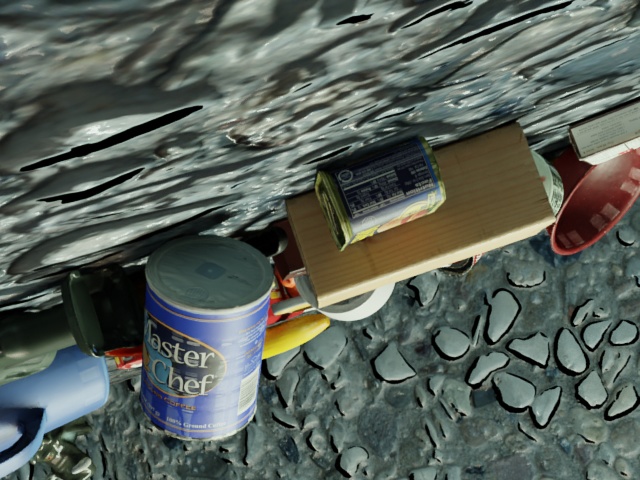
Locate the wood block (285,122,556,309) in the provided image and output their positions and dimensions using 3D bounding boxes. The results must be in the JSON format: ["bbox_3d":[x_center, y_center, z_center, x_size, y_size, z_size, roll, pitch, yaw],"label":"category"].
[{"bbox_3d":[0.082,-0.019,0.913,0.206,0.091,0.090,-18,173,-2],"label":"wood block"}]

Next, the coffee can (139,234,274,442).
[{"bbox_3d":[-0.096,0.081,0.886,0.102,0.103,0.140,-15,130,-32],"label":"coffee can"}]

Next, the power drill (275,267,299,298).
[{"bbox_3d":[0.028,0.024,1.327,0.184,0.057,0.188,-14,170,-10],"label":"power drill"}]

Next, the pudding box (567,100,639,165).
[{"bbox_3d":[0.304,-0.111,1.038,0.114,0.039,0.090,-23,172,19],"label":"pudding box"}]

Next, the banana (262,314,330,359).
[{"bbox_3d":[-0.061,0.130,1.422,0.069,0.037,0.198,-33,-175,-32],"label":"banana"}]

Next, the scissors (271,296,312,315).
[{"bbox_3d":[0.036,0.063,1.336,0.201,0.016,0.096,-14,172,-6],"label":"scissors"}]

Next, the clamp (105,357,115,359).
[{"bbox_3d":[-0.180,0.118,1.273,0.209,0.036,0.165,12,152,-33],"label":"clamp"}]

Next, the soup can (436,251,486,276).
[{"bbox_3d":[0.176,-0.011,1.282,0.069,0.068,0.102,-25,-168,45],"label":"soup can"}]

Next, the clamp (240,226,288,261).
[{"bbox_3d":[-0.096,0.020,0.985,0.120,0.039,0.171,-7,171,-9],"label":"clamp"}]

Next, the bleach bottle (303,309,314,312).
[{"bbox_3d":[-0.099,0.097,1.586,0.251,0.068,0.102,-18,174,12],"label":"bleach bottle"}]

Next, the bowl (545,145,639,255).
[{"bbox_3d":[0.295,-0.062,1.176,0.161,0.055,0.162,-30,145,-24],"label":"bowl"}]

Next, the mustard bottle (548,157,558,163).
[{"bbox_3d":[0.238,-0.055,1.235,0.191,0.058,0.096,-15,158,-37],"label":"mustard bottle"}]

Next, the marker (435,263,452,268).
[{"bbox_3d":[0.066,0.024,0.996,0.121,0.020,0.020,-11,180,33],"label":"marker"}]

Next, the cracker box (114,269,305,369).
[{"bbox_3d":[-0.149,0.103,1.410,0.214,0.072,0.164,-21,173,21],"label":"cracker box"}]

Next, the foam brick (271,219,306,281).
[{"bbox_3d":[-0.007,0.001,1.014,0.078,0.051,0.053,-18,174,-12],"label":"foam brick"}]

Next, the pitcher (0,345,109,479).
[{"bbox_3d":[-0.330,0.161,1.040,0.242,0.149,0.145,-19,175,-30],"label":"pitcher"}]

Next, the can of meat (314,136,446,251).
[{"bbox_3d":[0.045,-0.036,0.819,0.084,0.057,0.102,-21,175,-4],"label":"can of meat"}]
